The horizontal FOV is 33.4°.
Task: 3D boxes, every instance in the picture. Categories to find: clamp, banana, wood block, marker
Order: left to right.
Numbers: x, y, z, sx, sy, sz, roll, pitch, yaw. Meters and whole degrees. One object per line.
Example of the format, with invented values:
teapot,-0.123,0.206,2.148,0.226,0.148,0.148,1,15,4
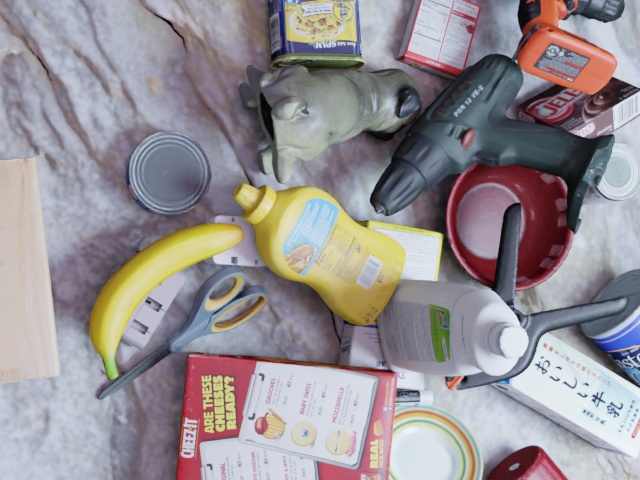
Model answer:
wood block,-0.307,0.031,1.024,0.090,0.091,0.206,-6,90,-18
banana,-0.161,0.042,1.043,0.069,0.037,0.197,45,76,-11
marker,0.065,0.175,1.174,0.121,0.020,0.020,0,88,-16
clamp,0.216,0.087,1.143,0.164,0.036,0.210,35,86,8

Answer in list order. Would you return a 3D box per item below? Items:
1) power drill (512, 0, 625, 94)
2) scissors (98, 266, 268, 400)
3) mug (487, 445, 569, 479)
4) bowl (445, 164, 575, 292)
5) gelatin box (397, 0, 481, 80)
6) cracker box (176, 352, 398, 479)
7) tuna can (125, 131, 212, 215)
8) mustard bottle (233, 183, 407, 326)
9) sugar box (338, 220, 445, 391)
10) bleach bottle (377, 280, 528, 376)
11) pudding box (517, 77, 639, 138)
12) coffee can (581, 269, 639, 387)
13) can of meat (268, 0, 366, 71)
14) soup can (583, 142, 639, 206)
power drill,0.272,-0.245,1.186,0.184,0.057,0.187,15,43,-16
scissors,-0.144,0.089,1.088,0.201,0.016,0.096,-27,141,-18
mug,0.236,0.289,1.181,0.093,0.117,0.081,-37,96,23
bowl,0.205,-0.022,1.205,0.162,0.055,0.162,0,88,-18
gelatin box,0.134,-0.234,1.203,0.073,0.030,0.089,17,84,-15
cracker box,-0.035,0.205,1.093,0.213,0.072,0.164,5,86,-2
tuna can,-0.157,-0.068,1.103,0.086,0.034,0.086,0,89,-18
mustard bottle,-0.007,0.001,1.076,0.191,0.058,0.096,34,76,-22
sugar box,0.077,0.071,1.169,0.093,0.048,0.176,9,90,-17
bleach bottle,0.129,0.093,1.028,0.068,0.251,0.102,-13,95,-17
pudding box,0.297,-0.149,1.219,0.113,0.090,0.039,-28,128,-18
coffee can,0.387,0.117,1.235,0.140,0.103,0.102,43,77,-12
can of meat,-0.005,-0.227,1.144,0.102,0.057,0.084,-2,87,-18
soup can,0.311,-0.073,1.216,0.068,0.102,0.068,1,88,-18
